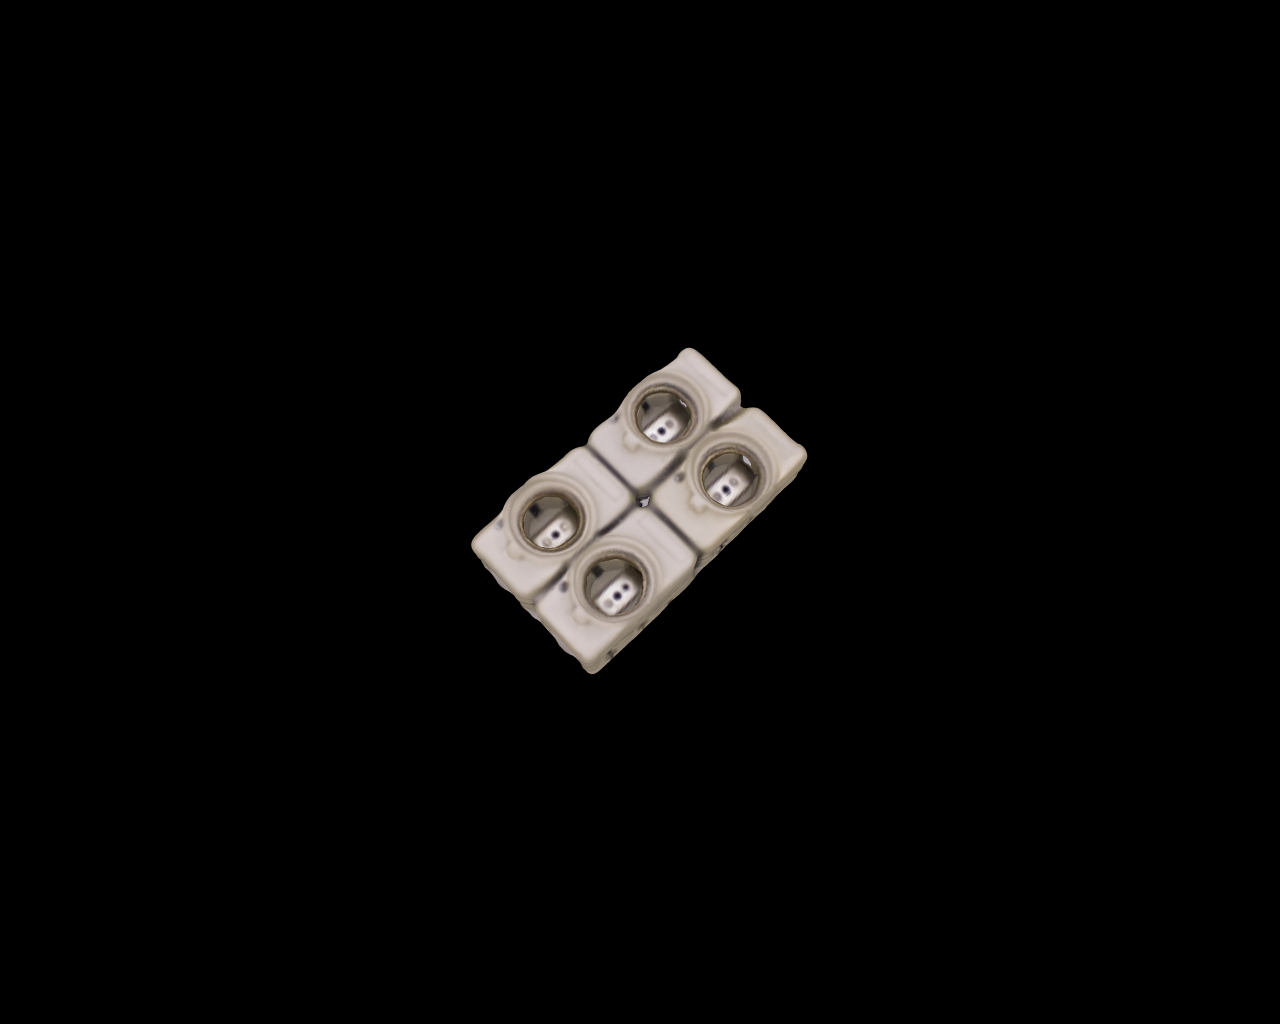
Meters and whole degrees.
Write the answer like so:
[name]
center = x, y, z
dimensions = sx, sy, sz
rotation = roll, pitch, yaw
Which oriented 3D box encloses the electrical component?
[electrical component]
center = 0.001, -0.003, 0.650
dimensions = 0.186, 0.105, 0.060
rotation = -43, -12, -11
